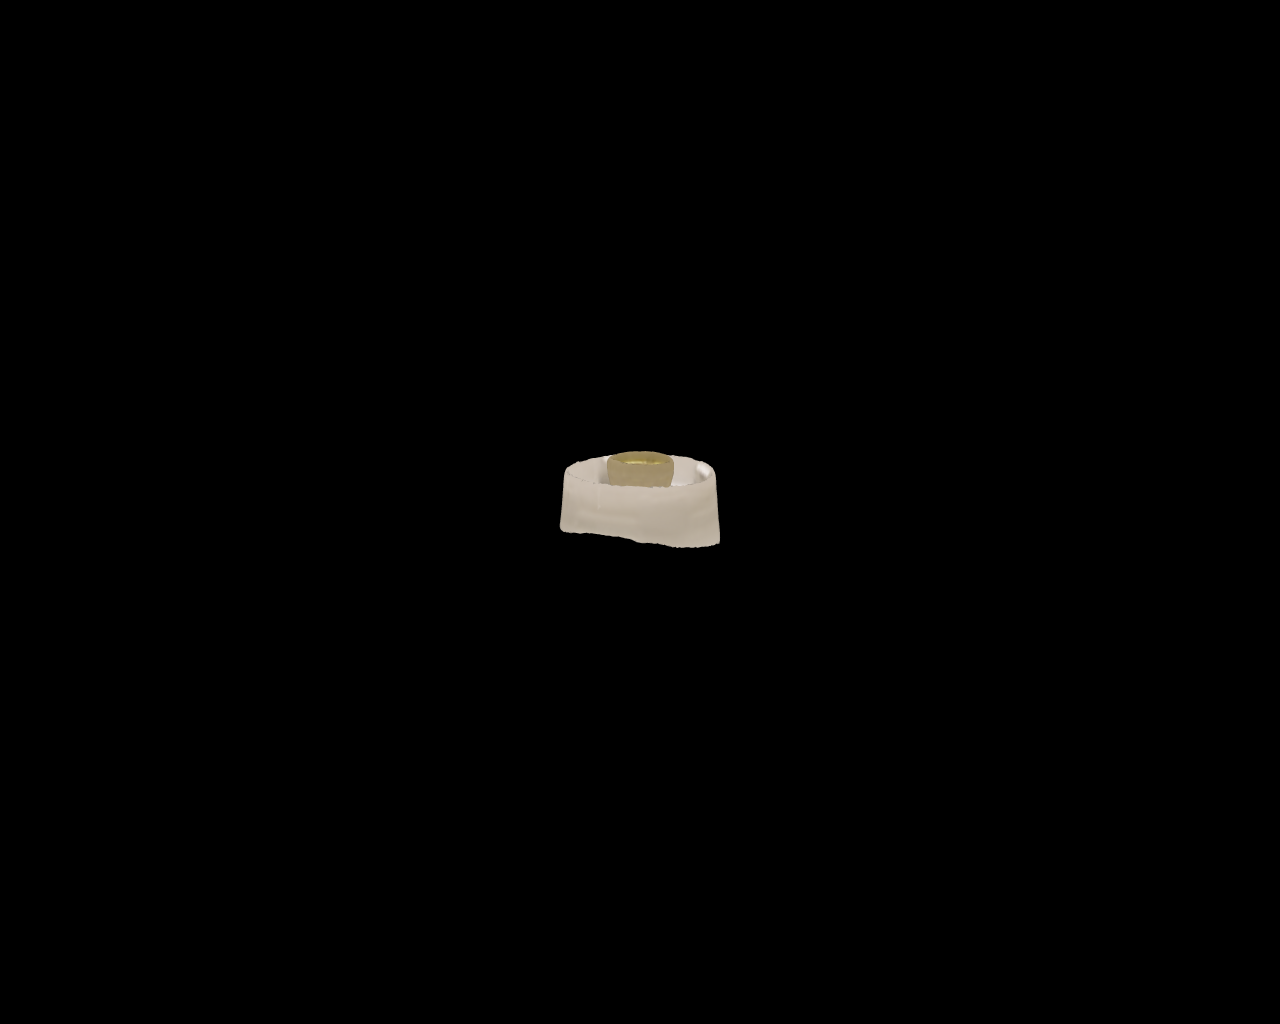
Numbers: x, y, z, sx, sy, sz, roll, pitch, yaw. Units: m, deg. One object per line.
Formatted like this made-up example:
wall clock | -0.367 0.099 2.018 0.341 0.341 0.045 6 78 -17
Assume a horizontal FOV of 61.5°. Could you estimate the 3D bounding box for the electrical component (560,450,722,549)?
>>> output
electrical component | 0.001 -0.003 0.650 0.099 0.064 0.099 0 16 0
